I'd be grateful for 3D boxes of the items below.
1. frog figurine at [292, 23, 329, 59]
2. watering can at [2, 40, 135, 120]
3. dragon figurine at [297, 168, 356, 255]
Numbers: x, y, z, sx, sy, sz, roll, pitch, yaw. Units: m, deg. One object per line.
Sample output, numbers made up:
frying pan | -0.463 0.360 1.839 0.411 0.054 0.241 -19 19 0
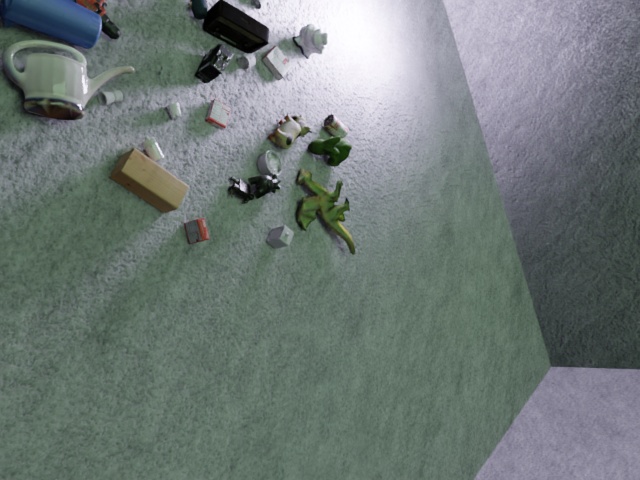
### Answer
frog figurine | -0.019 -0.868 2.220 0.124 0.158 0.136 -35 106 -45
watering can | -0.703 -0.446 1.466 0.348 0.103 0.226 3 79 -36
dragon figurine | 0.006 -0.107 2.126 0.244 0.121 0.410 -17 90 -28
